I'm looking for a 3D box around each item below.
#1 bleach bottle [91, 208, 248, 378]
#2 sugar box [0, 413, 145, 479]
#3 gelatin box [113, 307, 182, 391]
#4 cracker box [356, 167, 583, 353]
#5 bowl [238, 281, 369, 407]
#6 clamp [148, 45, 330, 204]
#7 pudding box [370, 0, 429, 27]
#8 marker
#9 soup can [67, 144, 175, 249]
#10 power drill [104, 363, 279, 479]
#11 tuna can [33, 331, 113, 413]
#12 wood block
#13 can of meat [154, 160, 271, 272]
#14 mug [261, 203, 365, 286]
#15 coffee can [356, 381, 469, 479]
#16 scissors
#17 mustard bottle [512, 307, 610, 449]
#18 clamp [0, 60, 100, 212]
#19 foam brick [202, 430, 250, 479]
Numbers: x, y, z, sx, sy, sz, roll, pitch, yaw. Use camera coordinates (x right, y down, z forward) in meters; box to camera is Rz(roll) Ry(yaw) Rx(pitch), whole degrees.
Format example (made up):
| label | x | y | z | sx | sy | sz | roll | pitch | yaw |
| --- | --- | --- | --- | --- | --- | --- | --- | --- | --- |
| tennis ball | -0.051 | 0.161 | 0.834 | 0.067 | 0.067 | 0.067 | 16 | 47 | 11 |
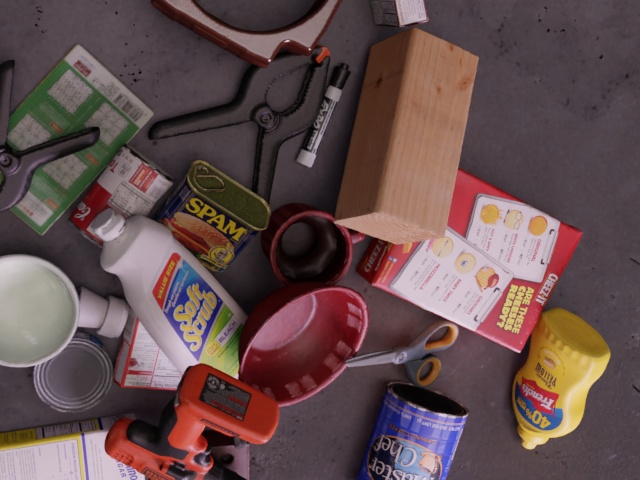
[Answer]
| label | x | y | z | sx | sy | sz | roll | pitch | yaw |
| --- | --- | --- | --- | --- | --- | --- | --- | --- | --- |
| bleach bottle | -0.156 | 0.066 | 1.126 | 0.102 | 0.068 | 0.250 | -50 | 125 | -17 |
| sugar box | -0.287 | 0.253 | 1.189 | 0.176 | 0.048 | 0.093 | -6 | 105 | -18 |
| gelatin box | -0.185 | 0.121 | 1.186 | 0.073 | 0.030 | 0.089 | 8 | 101 | -35 |
| cracker box | 0.174 | 0.014 | 1.249 | 0.213 | 0.072 | 0.164 | 25 | 96 | -21 |
| bowl | -0.028 | 0.099 | 1.132 | 0.161 | 0.055 | 0.162 | -23 | 137 | -24 |
| clamp | -0.073 | -0.137 | 1.161 | 0.164 | 0.036 | 0.210 | 34 | 95 | -22 |
| pudding box | 0.077 | -0.285 | 1.140 | 0.039 | 0.090 | 0.113 | -18 | 106 | -11 |
| marker | 0.005 | -0.140 | 1.191 | 0.020 | 0.020 | 0.121 | 21 | 97 | -19 |
| soup can | -0.209 | -0.042 | 1.128 | 0.068 | 0.068 | 0.102 | 37 | 91 | -20 |
| power drill | -0.118 | 0.216 | 1.123 | 0.184 | 0.057 | 0.188 | 28 | 135 | -14 |
| tuna can | -0.272 | 0.144 | 1.173 | 0.086 | 0.034 | 0.086 | -4 | 104 | -15 |
| wood block | 0.092 | -0.108 | 1.144 | 0.090 | 0.091 | 0.206 | 19 | 76 | -28 |
| can of meat | -0.119 | -0.023 | 1.148 | 0.102 | 0.057 | 0.084 | 33 | 123 | -16 |
| mug | -0.008 | 0.001 | 1.188 | 0.117 | 0.081 | 0.093 | -17 | 107 | -11 |
| coffee can | 0.107 | 0.252 | 1.269 | 0.102 | 0.103 | 0.140 | 15 | 98 | -19 |
| scissors | 0.092 | 0.148 | 1.238 | 0.201 | 0.016 | 0.096 | -19 | 126 | -42 |
| mustard bottle | 0.281 | 0.182 | 1.299 | 0.058 | 0.096 | 0.192 | -16 | 133 | -35 |
| clamp | -0.323 | -0.095 | 1.083 | 0.171 | 0.039 | 0.120 | -42 | 105 | -2 |
| foam brick | -0.112 | 0.264 | 1.237 | 0.053 | 0.051 | 0.078 | -3 | 104 | -15 |
